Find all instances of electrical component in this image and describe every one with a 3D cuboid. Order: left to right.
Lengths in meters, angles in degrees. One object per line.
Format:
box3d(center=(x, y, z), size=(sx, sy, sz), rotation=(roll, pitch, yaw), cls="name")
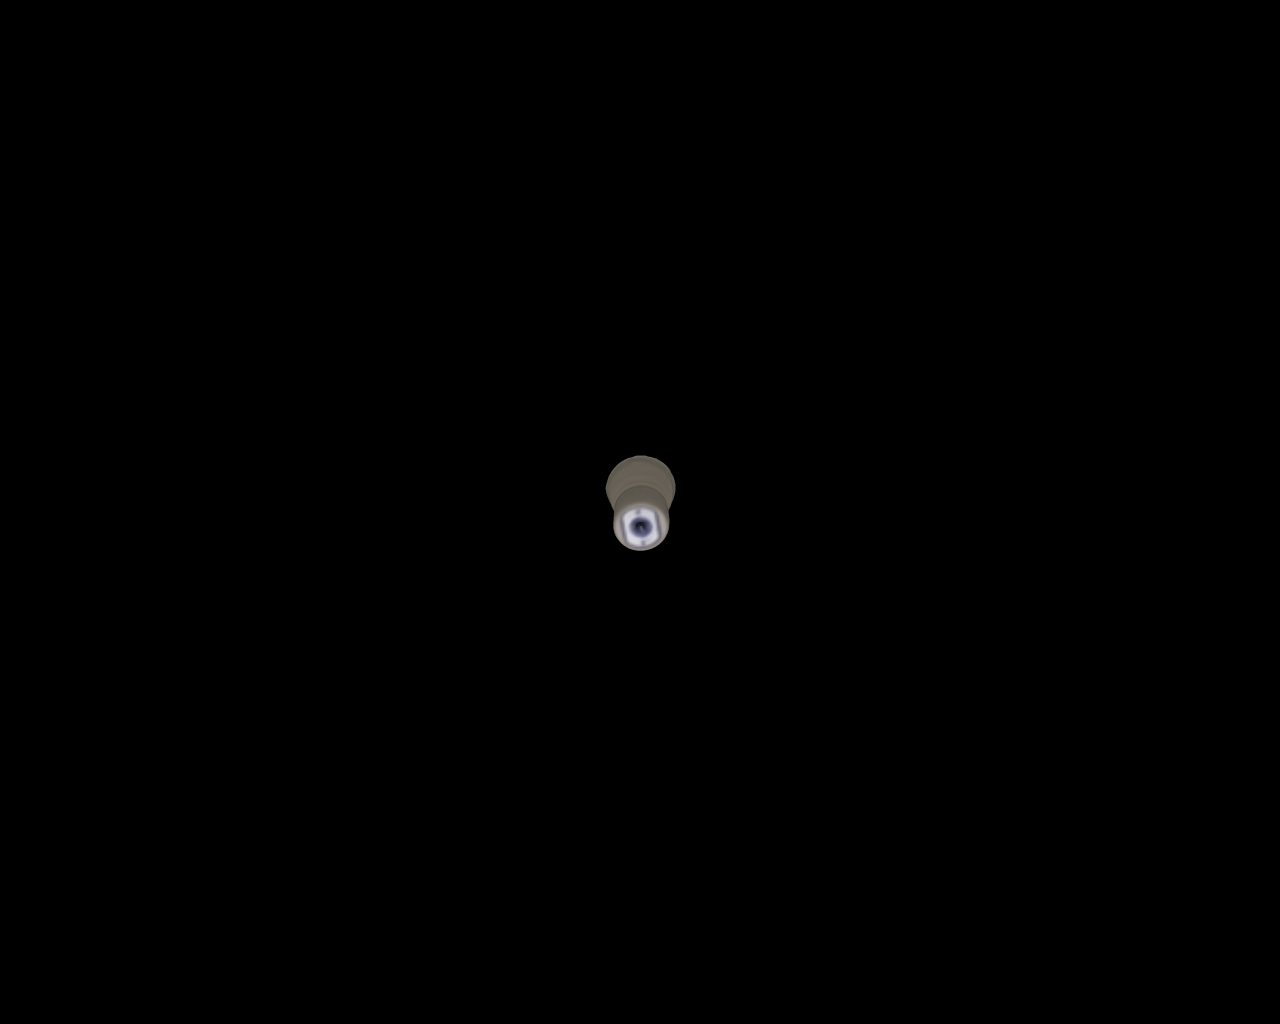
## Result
box3d(center=(0.001, -0.003, 0.650), size=(0.044, 0.044, 0.065), rotation=(0, 24, 0), cls="electrical component")
